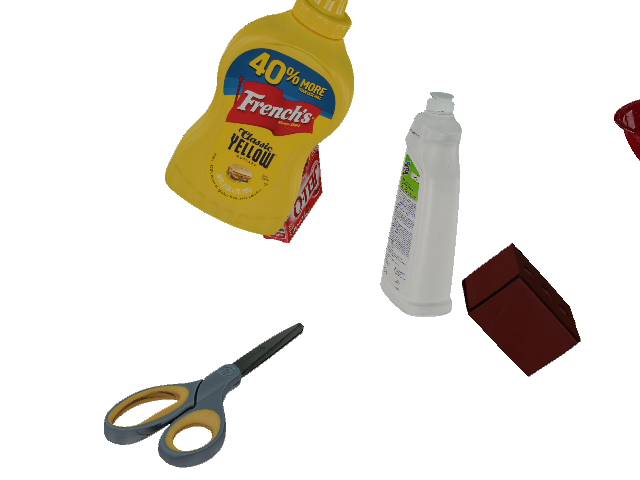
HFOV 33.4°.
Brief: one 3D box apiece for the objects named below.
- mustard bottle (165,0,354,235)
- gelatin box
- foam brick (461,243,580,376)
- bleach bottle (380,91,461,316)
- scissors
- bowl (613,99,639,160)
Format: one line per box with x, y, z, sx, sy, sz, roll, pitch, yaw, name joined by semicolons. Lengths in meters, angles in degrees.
-0.031;-0.100;0.758;0.096;0.192;0.058;28;27;-7;mustard bottle
-0.027;-0.053;0.990;0.030;0.073;0.089;10;38;20;gelatin box
0.153;0.054;0.817;0.051;0.078;0.053;-38;20;19;foam brick
0.126;-0.045;1.241;0.068;0.251;0.103;-1;22;-22;bleach bottle
-0.065;0.116;0.807;0.201;0.016;0.096;-19;36;-34;scissors
0.350;-0.089;0.971;0.162;0.055;0.162;-5;22;2;bowl
